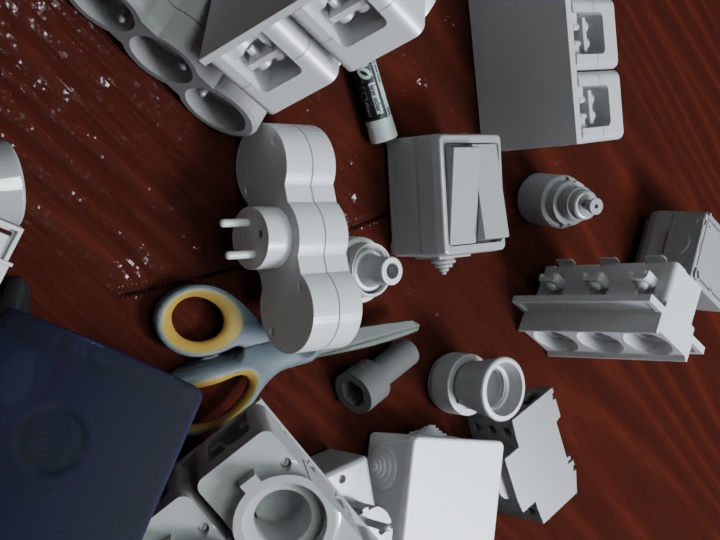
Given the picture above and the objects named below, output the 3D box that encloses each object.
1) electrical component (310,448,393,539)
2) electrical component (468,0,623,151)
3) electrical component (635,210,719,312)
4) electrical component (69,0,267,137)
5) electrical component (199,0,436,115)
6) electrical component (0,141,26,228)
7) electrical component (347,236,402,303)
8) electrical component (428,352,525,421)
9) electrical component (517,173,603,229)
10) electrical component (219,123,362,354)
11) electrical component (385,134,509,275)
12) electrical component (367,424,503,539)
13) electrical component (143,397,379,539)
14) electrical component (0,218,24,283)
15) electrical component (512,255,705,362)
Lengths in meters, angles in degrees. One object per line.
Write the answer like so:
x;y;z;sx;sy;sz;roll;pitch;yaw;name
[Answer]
-0.006;0.162;0.670;0.047;0.076;0.083;-17;102;-39;electrical component
0.135;-0.164;0.777;0.062;0.089;0.150;-11;98;-40;electrical component
0.286;-0.005;0.934;0.096;0.061;0.061;33;69;-45;electrical component
-0.094;-0.146;0.604;0.138;0.052;0.073;42;65;-34;electrical component
-0.017;-0.184;0.592;0.060;0.105;0.186;38;42;-38;electrical component
-0.202;-0.038;0.521;0.065;0.044;0.044;-11;98;-36;electrical component
0.000;0.000;0.681;0.048;0.062;0.048;-1;92;-40;electrical component
0.081;0.081;0.758;0.045;0.055;0.045;-1;91;-41;electrical component
0.152;-0.051;0.806;0.040;0.078;0.040;-5;100;-27;electrical component
-0.050;-0.019;0.631;0.074;0.052;0.138;-4;80;-41;electrical component
0.062;-0.045;0.735;0.062;0.061;0.096;-6;95;-41;electrical component
0.047;0.156;0.734;0.100;0.048;0.099;11;84;-40;electrical component
-0.038;0.181;0.601;0.105;0.060;0.186;-38;105;-2;electrical component
-0.209;0.024;0.476;0.079;0.063;0.121;26;94;-38;electrical component
0.188;0.029;0.806;0.079;0.121;0.063;38;64;-35;electrical component
